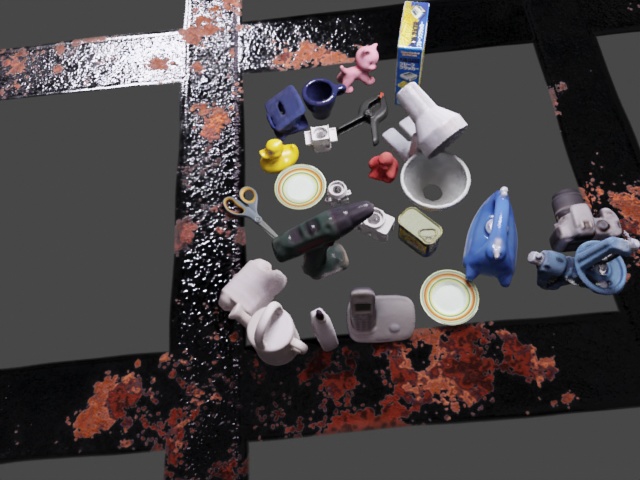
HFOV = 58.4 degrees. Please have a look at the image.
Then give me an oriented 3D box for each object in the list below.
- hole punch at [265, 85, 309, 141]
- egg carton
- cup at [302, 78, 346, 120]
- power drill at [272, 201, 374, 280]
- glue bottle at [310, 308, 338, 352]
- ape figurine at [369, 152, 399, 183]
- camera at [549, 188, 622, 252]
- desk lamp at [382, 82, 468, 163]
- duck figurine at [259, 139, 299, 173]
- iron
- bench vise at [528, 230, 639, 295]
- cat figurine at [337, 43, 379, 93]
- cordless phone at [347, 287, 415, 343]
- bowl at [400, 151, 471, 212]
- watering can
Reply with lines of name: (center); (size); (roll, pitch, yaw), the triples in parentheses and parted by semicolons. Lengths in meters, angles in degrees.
hole punch: (-0.091, -0.335, 1.505); (0.101, 0.091, 0.108); (-22, 64, -6)
egg carton: (-0.153, 0.116, 1.301); (0.107, 0.069, 0.150); (35, 71, 19)
cup: (0.014, -0.368, 1.511); (0.118, 0.095, 0.091); (-16, 64, -3)
power drill: (0.012, 0.005, 1.265); (0.229, 0.208, 0.075); (-21, 64, -6)
glue bottle: (0.004, 0.178, 1.200); (0.037, 0.173, 0.078); (-28, 65, -9)
ape figurine: (0.160, -0.185, 1.412); (0.076, 0.092, 0.077); (-24, 64, -7)
camera: (0.597, -0.054, 1.309); (0.143, 0.101, 0.137); (-6, 64, 1)
desk lamp: (0.245, -0.266, 1.377); (0.118, 0.214, 0.203); (-36, 66, -12)
duck figurine: (-0.107, -0.224, 1.455); (0.104, 0.086, 0.077); (-23, 64, -7)
iron: (0.398, -0.032, 1.291); (0.118, 0.141, 0.258); (10, 65, 9)
bench vise: (0.553, 0.055, 1.192); (0.207, 0.220, 0.121); (-7, 63, 1)
cat figurine: (0.107, -0.473, 1.543); (0.128, 0.118, 0.067); (-25, 64, -8)
cordless phone: (0.127, 0.148, 1.199); (0.147, 0.185, 0.094); (-6, 63, 2)
bowl: (0.276, -0.132, 1.386); (0.167, 0.075, 0.167); (-2, 64, 4)
watering can: (-0.109, 0.189, 1.192); (0.172, 0.194, 0.101); (4, 64, 6)
